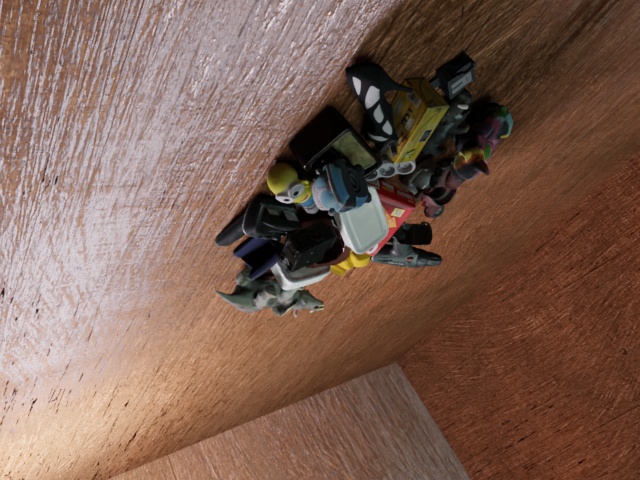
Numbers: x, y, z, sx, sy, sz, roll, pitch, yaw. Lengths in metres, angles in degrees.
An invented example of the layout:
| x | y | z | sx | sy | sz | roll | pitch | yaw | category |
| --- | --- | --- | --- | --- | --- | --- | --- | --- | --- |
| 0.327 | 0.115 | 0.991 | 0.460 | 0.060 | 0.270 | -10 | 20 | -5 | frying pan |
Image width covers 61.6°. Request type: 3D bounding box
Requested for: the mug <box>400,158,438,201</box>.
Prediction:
| x | y | z | sx | sy | sz | roll | pitch | yaw | category |
| --- | --- | --- | --- | --- | --- | --- | --- | --- | --- |
| 0.285 | -0.180 | 1.503 | 0.107 | 0.081 | 0.109 | -48 | 148 | 8 | mug |

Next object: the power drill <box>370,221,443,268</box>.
| x | y | z | sx | sy | sz | roll | pitch | yaw | category |
| --- | --- | --- | --- | --- | --- | --- | --- | --- | --- |
| 0.267 | 0.019 | 1.568 | 0.232 | 0.086 | 0.207 | 3 | 161 | -3 | power drill |

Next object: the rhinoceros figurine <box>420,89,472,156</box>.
| x | y | z | sx | sy | sz | roll | pitch | yaw | category |
| --- | --- | --- | --- | --- | --- | --- | --- | --- | --- |
| 0.306 | -0.291 | 1.324 | 0.112 | 0.073 | 0.190 | 2 | 142 | -35 | rhinoceros figurine |

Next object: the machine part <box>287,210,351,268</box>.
| x | y | z | sx | sy | sz | roll | pitch | yaw | category |
| --- | --- | --- | --- | --- | --- | --- | --- | --- | --- |
| -0.003 | -0.004 | 1.409 | 0.179 | 0.056 | 0.179 | -1 | 130 | -1 | machine part |

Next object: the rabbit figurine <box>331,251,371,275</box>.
| x | y | z | sx | sy | sz | roll | pitch | yaw | category |
| --- | --- | --- | --- | --- | --- | --- | --- | --- | --- |
| 0.057 | 0.039 | 1.628 | 0.173 | 0.122 | 0.162 | -13 | 162 | -9 | rabbit figurine |

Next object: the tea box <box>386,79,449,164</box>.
| x | y | z | sx | sy | sz | roll | pitch | yaw | category |
| --- | --- | --- | --- | --- | --- | --- | --- | --- | --- |
| 0.202 | -0.265 | 1.207 | 0.068 | 0.098 | 0.169 | -16 | 153 | -32 | tea box |

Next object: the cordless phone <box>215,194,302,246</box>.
| x | y | z | sx | sy | sz | roll | pitch | yaw | category |
| --- | --- | --- | --- | --- | --- | --- | --- | --- | --- |
| -0.151 | -0.026 | 1.283 | 0.184 | 0.089 | 0.146 | -33 | 159 | 29 | cordless phone |

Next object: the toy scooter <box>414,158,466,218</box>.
| x | y | z | sx | sy | sz | roll | pitch | yaw | category |
| --- | --- | --- | --- | --- | --- | --- | --- | --- | --- |
| 0.317 | -0.144 | 1.446 | 0.135 | 0.075 | 0.183 | 9 | 115 | -45 | toy scooter |

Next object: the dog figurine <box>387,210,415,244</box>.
| x | y | z | sx | sy | sz | roll | pitch | yaw | category |
| --- | --- | --- | --- | --- | --- | --- | --- | --- | --- |
| 0.190 | -0.051 | 1.623 | 0.190 | 0.121 | 0.172 | 12 | 129 | -39 | dog figurine |

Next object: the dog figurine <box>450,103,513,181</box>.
| x | y | z | sx | sy | sz | roll | pitch | yaw | category |
| --- | --- | --- | --- | --- | --- | --- | --- | --- | --- |
| 0.406 | -0.242 | 1.356 | 0.191 | 0.108 | 0.219 | -47 | -170 | 29 | dog figurine |

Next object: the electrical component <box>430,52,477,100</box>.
| x | y | z | sx | sy | sz | roll | pitch | yaw | category |
| --- | --- | --- | --- | --- | --- | --- | --- | --- | --- |
| 0.288 | -0.355 | 1.201 | 0.119 | 0.048 | 0.074 | -35 | 155 | 1 | electrical component |

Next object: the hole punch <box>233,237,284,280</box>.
| x | y | z | sx | sy | sz | roll | pitch | yaw | category |
| --- | --- | --- | --- | --- | --- | --- | --- | --- | --- |
| -0.144 | 0.044 | 1.392 | 0.142 | 0.092 | 0.115 | -42 | 158 | 11 | hole punch |

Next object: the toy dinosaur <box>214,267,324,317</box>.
| x | y | z | sx | sy | sz | roll | pitch | yaw | category |
| --- | --- | --- | --- | --- | --- | --- | --- | --- | --- |
| -0.166 | 0.159 | 1.557 | 0.405 | 0.131 | 0.192 | -1 | 141 | -40 | toy dinosaur |

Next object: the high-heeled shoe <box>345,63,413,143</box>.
| x | y | z | sx | sy | sz | roll | pitch | yaw | category |
| --- | --- | --- | --- | --- | --- | --- | --- | --- | --- |
| 0.090 | -0.273 | 1.113 | 0.145 | 0.086 | 0.248 | 9 | 158 | -14 | high-heeled shoe |

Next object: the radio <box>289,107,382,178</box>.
| x | y | z | sx | sy | sz | roll | pitch | yaw | category |
| --- | --- | --- | --- | --- | --- | --- | --- | --- | --- |
| 0.038 | -0.187 | 1.184 | 0.131 | 0.073 | 0.229 | -38 | 155 | 12 | radio |

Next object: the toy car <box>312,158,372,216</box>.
| x | y | z | sx | sy | sz | roll | pitch | yaw | category |
| --- | --- | --- | --- | --- | --- | --- | --- | --- | --- |
| 0.036 | -0.108 | 1.143 | 0.103 | 0.109 | 0.161 | -18 | 177 | 29 | toy car |

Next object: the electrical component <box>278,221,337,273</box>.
| x | y | z | sx | sy | sz | roll | pitch | yaw | category |
| --- | --- | --- | --- | --- | --- | --- | --- | --- | --- |
| -0.025 | 0.015 | 1.309 | 0.134 | 0.058 | 0.114 | -25 | 160 | -28 | electrical component |

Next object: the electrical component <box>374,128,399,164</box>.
| x | y | z | sx | sy | sz | roll | pitch | yaw | category |
| --- | --- | --- | --- | --- | --- | --- | --- | --- | --- |
| 0.147 | -0.225 | 1.214 | 0.021 | 0.094 | 0.063 | -4 | 161 | -33 | electrical component |

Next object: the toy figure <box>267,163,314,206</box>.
| x | y | z | sx | sy | sz | roll | pitch | yaw | category |
| --- | --- | --- | --- | --- | --- | --- | --- | --- | --- |
| -0.051 | -0.121 | 1.200 | 0.082 | 0.089 | 0.180 | -56 | 158 | 17 | toy figure |
